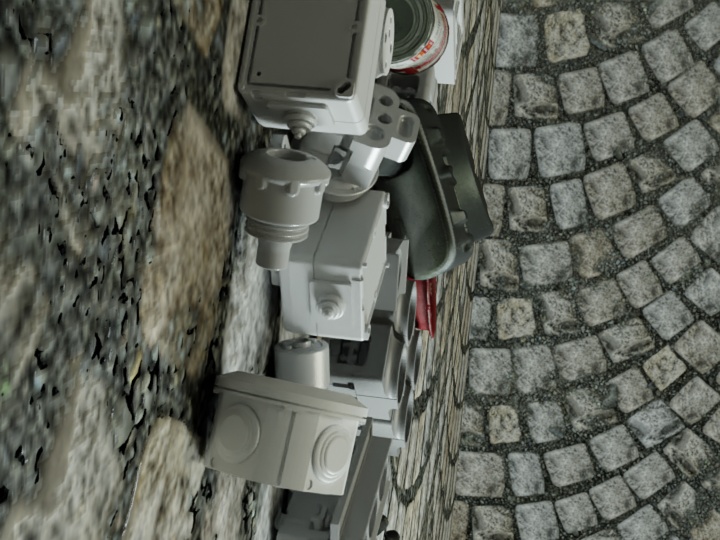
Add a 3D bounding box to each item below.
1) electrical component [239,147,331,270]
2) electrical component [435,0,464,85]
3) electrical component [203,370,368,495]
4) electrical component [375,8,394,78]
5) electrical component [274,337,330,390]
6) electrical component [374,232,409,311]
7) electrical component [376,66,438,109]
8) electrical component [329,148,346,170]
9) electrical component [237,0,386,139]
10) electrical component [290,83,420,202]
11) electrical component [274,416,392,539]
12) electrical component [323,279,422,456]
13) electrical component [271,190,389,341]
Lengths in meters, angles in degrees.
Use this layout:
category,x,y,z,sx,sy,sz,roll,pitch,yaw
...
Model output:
category,x,y,z,sx,sy,sz,roll,pitch,yaw
electrical component,-0.043,-0.031,0.568,0.048,0.048,0.062,-59,161,-68
electrical component,0.068,-0.244,1.054,0.113,0.057,0.078,80,19,-59
electrical component,-0.039,0.083,0.553,0.080,0.080,0.051,46,56,-78
electrical component,-0.010,-0.141,0.656,0.045,0.055,0.045,6,90,-81
electrical component,-0.036,0.076,0.682,0.044,0.044,0.065,-52,142,-73
electrical component,0.000,0.000,0.777,0.081,0.064,0.042,-53,149,-71
electrical component,0.042,-0.146,0.977,0.089,0.050,0.055,79,19,-62
electrical component,-0.014,-0.099,0.719,0.035,0.035,0.061,81,16,-57
electrical component,-0.024,-0.112,0.569,0.061,0.062,0.096,61,37,-74
electrical component,-0.011,-0.078,0.651,0.057,0.078,0.058,117,-11,-50
electrical component,-0.018,0.171,0.777,0.121,0.063,0.078,-67,161,-60
electrical component,0.013,0.080,0.919,0.186,0.060,0.105,78,20,-62
electrical component,-0.019,-0.002,0.667,0.096,0.061,0.061,-72,165,-51
